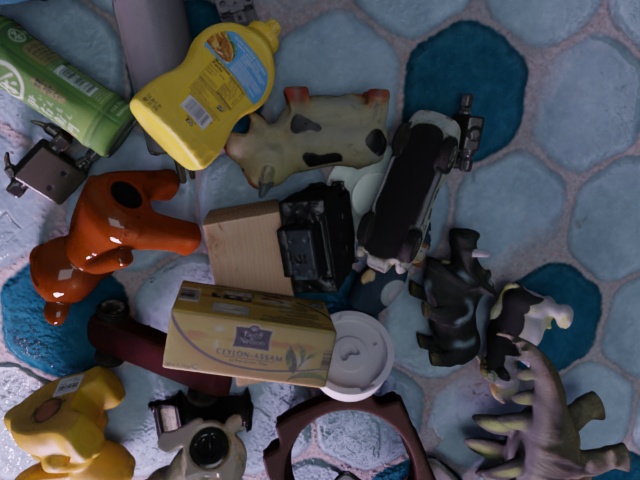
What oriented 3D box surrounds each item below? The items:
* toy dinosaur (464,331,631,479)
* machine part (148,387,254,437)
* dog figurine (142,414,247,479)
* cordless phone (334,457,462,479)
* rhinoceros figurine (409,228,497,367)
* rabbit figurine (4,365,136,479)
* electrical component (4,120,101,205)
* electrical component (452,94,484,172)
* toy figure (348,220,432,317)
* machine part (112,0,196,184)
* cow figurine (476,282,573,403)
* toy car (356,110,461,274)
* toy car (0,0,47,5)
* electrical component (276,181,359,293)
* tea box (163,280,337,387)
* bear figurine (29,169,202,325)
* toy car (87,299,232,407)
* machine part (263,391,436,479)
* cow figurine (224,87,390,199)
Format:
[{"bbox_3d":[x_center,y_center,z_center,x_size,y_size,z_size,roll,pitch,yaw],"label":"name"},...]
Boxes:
[{"bbox_3d":[0.310,0.291,0.744,0.199,0.105,0.470,-12,119,0],"label":"toy dinosaur"},{"bbox_3d":[-0.159,0.243,0.736,0.139,0.039,0.084,-10,98,-2],"label":"machine part"},{"bbox_3d":[-0.153,0.315,0.714,0.172,0.190,0.121,-36,69,-14],"label":"dog figurine"},{"bbox_3d":[0.116,0.367,0.780,0.184,0.089,0.146,38,98,-8],"label":"cordless phone"},{"bbox_3d":[0.181,0.079,0.713,0.112,0.073,0.190,-5,105,-4],"label":"rhinoceros figurine"},{"bbox_3d":[-0.313,0.271,0.689,0.162,0.122,0.173,-23,125,2],"label":"rabbit figurine"},{"bbox_3d":[-0.319,-0.089,0.629,0.102,0.045,0.078,-48,133,9],"label":"electrical component"},{"bbox_3d":[0.180,-0.132,0.662,0.021,0.063,0.094,6,103,-8],"label":"electrical component"},{"bbox_3d":[0.098,0.032,0.700,0.058,0.064,0.154,40,102,13],"label":"toy figure"},{"bbox_3d":[-0.173,-0.184,0.602,0.079,0.079,0.243,-11,105,-4],"label":"machine part"},{"bbox_3d":[0.263,0.144,0.741,0.098,0.068,0.167,22,101,-12],"label":"cow figurine"},{"bbox_3d":[0.106,-0.057,0.647,0.074,0.056,0.201,22,92,19],"label":"toy car"},{"bbox_3d":[-0.336,-0.282,0.539,0.103,0.162,0.109,-6,120,41],"label":"toy car"},{"bbox_3d":[-0.001,-0.002,0.636,0.058,0.134,0.114,-5,108,21],"label":"electrical component"},{"bbox_3d":[-0.075,0.100,0.583,0.170,0.098,0.068,11,102,-8],"label":"tea box"},{"bbox_3d":[-0.252,0.010,0.636,0.132,0.120,0.196,1,142,-48],"label":"bear figurine"},{"bbox_3d":[-0.198,0.138,0.671,0.202,0.053,0.089,17,114,10],"label":"toy car"},{"bbox_3d":[0.040,0.304,0.718,0.201,0.087,0.201,-23,84,-1],"label":"machine part"},{"bbox_3d":[-0.016,-0.116,0.637,0.195,0.085,0.127,-2,99,-7],"label":"cow figurine"}]
